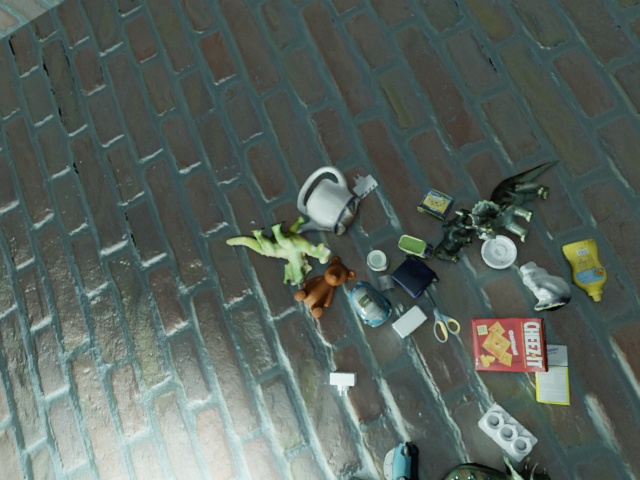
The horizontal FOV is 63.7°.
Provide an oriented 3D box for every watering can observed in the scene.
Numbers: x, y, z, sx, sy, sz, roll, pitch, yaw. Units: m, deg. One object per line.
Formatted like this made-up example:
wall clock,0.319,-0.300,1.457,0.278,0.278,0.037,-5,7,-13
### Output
watering can,0.006,-0.094,1.859,0.226,0.104,0.345,32,102,18

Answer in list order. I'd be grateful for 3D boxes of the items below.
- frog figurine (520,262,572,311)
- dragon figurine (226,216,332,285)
frog figurine,0.714,0.137,1.628,0.137,0.120,0.162,-3,68,-20
dragon figurine,-0.137,0.054,1.844,0.407,0.123,0.242,-16,97,30
